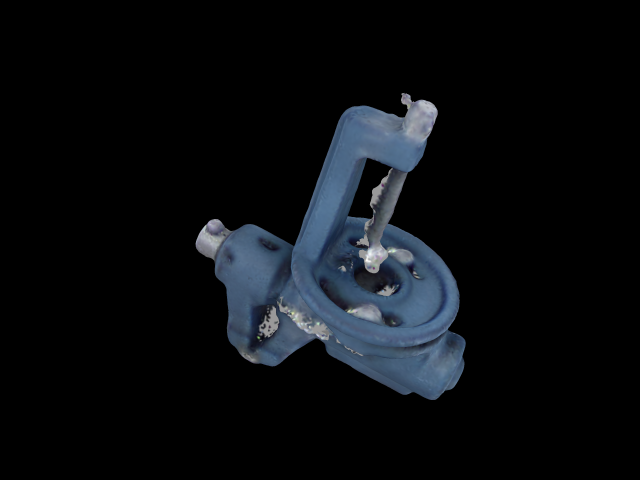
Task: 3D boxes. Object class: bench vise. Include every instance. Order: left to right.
[{"bbox_3d":[0.002,0.008,0.390,0.207,0.220,0.121,3,33,5],"label":"bench vise"}]
